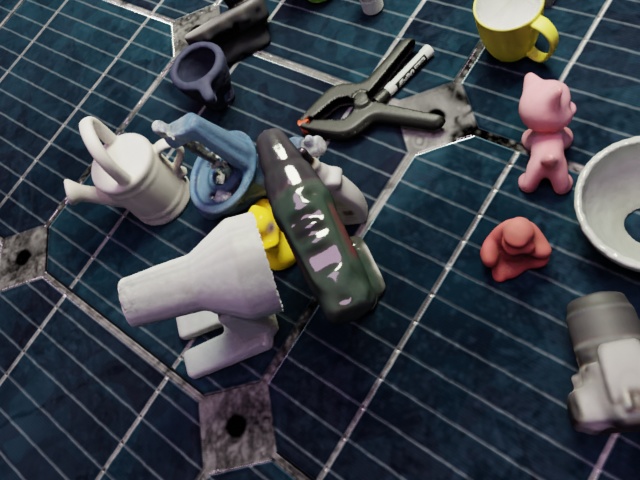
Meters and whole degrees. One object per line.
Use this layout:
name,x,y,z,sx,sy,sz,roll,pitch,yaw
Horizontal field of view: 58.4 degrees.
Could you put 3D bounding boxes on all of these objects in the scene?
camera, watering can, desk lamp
camera,0.314,0.118,0.574,0.143,0.101,0.137,-13,63,14
watering can,-0.284,-0.099,0.828,0.100,0.194,0.173,39,84,29
desk lamp,-0.123,0.073,0.683,0.203,0.214,0.117,-25,61,8

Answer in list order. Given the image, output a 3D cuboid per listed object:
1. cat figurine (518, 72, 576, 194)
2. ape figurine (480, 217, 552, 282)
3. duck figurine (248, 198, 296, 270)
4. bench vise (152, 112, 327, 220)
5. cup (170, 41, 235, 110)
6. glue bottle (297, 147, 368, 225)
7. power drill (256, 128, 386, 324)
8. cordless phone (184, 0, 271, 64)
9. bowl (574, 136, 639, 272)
cat figurine,0.274,-0.135,0.692,0.067,0.118,0.128,0,67,19
ape figurine,0.227,0.003,0.661,0.077,0.092,0.076,15,73,25
duck figurine,-0.073,-0.018,0.780,0.077,0.086,0.104,-22,61,9
bench vise,-0.106,-0.118,0.759,0.207,0.220,0.121,-31,60,4
cup,-0.172,-0.242,0.910,0.091,0.095,0.117,-28,61,6
glue bottle,0.005,-0.068,0.724,0.078,0.173,0.037,-3,66,18
power drill,0.006,0.002,0.672,0.075,0.209,0.229,-29,61,6
cordless phone,-0.170,-0.382,0.919,0.147,0.185,0.094,-30,61,5
bowl,0.370,-0.029,0.635,0.167,0.075,0.167,-7,65,16
